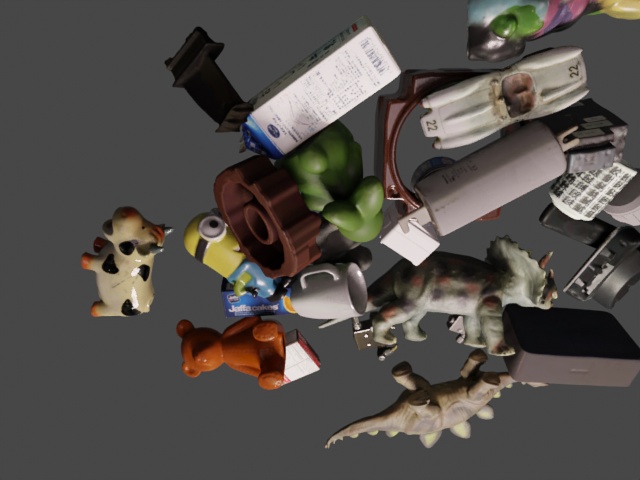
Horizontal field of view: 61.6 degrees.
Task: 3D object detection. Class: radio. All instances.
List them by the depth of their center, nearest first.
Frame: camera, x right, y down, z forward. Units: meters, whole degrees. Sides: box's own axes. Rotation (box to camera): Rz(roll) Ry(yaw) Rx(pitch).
[{"bbox_3d":[0.442,0.187,0.970,0.230,0.131,0.073,6,124,-8],"label":"radio"}]

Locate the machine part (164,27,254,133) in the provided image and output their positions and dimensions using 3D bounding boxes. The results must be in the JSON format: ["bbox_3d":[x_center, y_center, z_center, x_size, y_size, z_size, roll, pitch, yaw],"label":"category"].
[{"bbox_3d":[-0.139,-0.198,0.679,0.084,0.039,0.139,-38,78,15],"label":"machine part"}]

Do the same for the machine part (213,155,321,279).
[{"bbox_3d":[-0.072,-0.030,0.724,0.056,0.180,0.179,-34,131,-29],"label":"machine part"}]

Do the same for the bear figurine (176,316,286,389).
[{"bbox_3d":[-0.159,0.188,0.928,0.196,0.132,0.120,-3,93,0],"label":"bear figurine"}]

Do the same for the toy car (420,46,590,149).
[{"bbox_3d":[0.218,-0.170,0.644,0.202,0.056,0.073,-20,109,3],"label":"toy car"}]

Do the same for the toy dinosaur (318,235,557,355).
[{"bbox_3d":[0.202,0.082,0.889,0.405,0.131,0.192,5,85,7],"label":"toy dinosaur"}]

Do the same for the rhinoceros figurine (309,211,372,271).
[{"bbox_3d":[-0.002,-0.003,0.842,0.190,0.073,0.112,20,120,-16],"label":"rhinoceros figurine"}]

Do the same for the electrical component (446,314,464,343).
[{"bbox_3d":[0.269,0.154,1.001,0.063,0.021,0.094,17,123,-15],"label":"electrical component"}]

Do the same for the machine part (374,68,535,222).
[{"bbox_3d":[0.178,-0.128,0.731,0.201,0.087,0.201,-1,111,-4],"label":"machine part"}]

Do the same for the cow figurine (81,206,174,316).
[{"bbox_3d":[-0.298,0.037,0.843,0.127,0.085,0.194,7,122,-1],"label":"cow figurine"}]

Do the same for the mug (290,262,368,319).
[{"bbox_3d":[0.005,0.078,0.818,0.107,0.081,0.109,-15,142,24],"label":"mug"}]

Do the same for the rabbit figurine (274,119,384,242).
[{"bbox_3d":[0.036,-0.069,0.734,0.121,0.159,0.170,-39,106,-1],"label":"rabbit figurine"}]

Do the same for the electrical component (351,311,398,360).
[{"bbox_3d":[0.100,0.175,0.990,0.078,0.045,0.102,-9,125,1],"label":"electrical component"}]

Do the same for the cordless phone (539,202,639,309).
[{"bbox_3d":[0.433,0.022,0.899,0.184,0.089,0.146,24,121,-6],"label":"cordless phone"}]

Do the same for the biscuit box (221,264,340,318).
[{"bbox_3d":[-0.062,0.086,0.907,0.203,0.059,0.062,-3,125,-2],"label":"biscuit box"}]

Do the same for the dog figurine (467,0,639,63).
[{"bbox_3d":[0.278,-0.280,0.612,0.219,0.191,0.108,-3,120,17],"label":"dog figurine"}]

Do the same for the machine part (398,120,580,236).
[{"bbox_3d":[0.207,-0.076,0.666,0.243,0.079,0.079,-27,123,6],"label":"machine part"}]

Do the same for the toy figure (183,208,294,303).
[{"bbox_3d":[-0.129,0.029,0.829,0.180,0.082,0.089,42,107,-11],"label":"toy figure"}]

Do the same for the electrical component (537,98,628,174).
[{"bbox_3d":[0.342,-0.139,0.734,0.115,0.134,0.058,-9,124,5],"label":"electrical component"}]

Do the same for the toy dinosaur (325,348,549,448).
[{"bbox_3d":[0.215,0.337,1.079,0.472,0.105,0.198,-14,128,11],"label":"toy dinosaur"}]
